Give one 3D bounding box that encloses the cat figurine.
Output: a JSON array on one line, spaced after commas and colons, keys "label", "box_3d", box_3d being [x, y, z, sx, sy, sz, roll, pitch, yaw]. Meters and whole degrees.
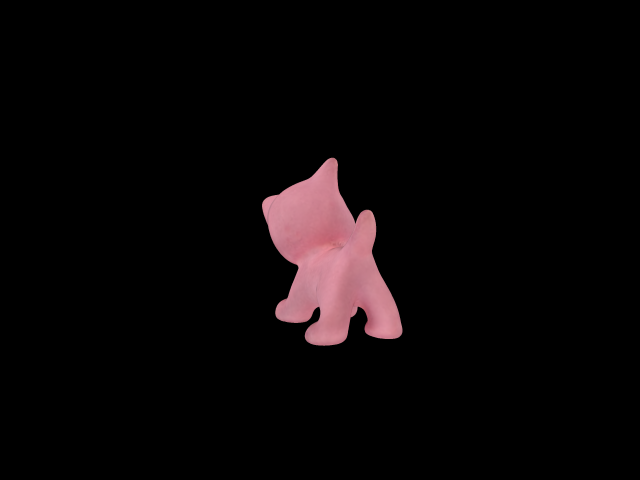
[{"label": "cat figurine", "box_3d": [0.004, 0.001, 0.400, 0.067, 0.118, 0.127, -3, 7, -25]}]
